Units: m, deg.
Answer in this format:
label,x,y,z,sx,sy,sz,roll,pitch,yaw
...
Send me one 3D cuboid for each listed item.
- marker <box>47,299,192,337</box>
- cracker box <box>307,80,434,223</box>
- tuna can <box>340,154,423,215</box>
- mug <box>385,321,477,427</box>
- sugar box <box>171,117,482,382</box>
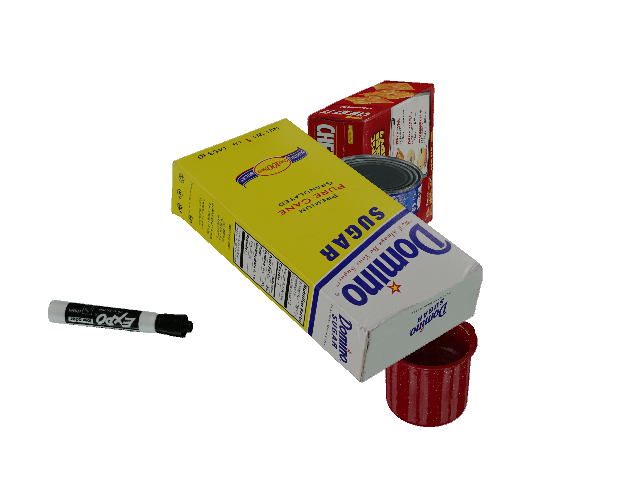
label,x,y,z,sx,sy,sz,roll,pitch,yaw
marker,-0.162,0.063,0.864,0.121,0.020,0.020,5,1,13
cracker box,0.057,-0.074,1.145,0.072,0.164,0.213,8,20,24
tuna can,0.047,-0.045,0.939,0.086,0.034,0.086,1,26,-1
mug,0.113,0.123,1.054,0.093,0.081,0.117,25,41,35
sugar box,0.000,-0.002,0.623,0.093,0.048,0.176,-27,48,-34
